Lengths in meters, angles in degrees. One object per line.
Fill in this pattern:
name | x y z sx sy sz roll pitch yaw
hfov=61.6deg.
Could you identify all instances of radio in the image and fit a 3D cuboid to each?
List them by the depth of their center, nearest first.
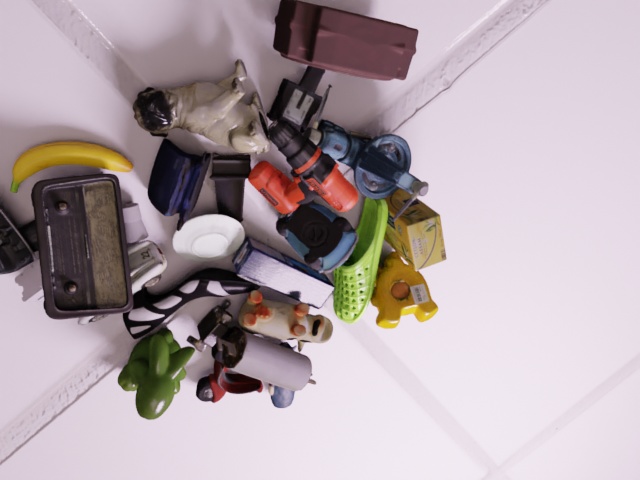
radio | -0.385 0.012 0.870 0.131 0.073 0.229 -6 84 -27

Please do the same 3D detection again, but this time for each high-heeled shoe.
high-heeled shoe | -0.243 0.127 1.013 0.249 0.086 0.145 7 102 -6

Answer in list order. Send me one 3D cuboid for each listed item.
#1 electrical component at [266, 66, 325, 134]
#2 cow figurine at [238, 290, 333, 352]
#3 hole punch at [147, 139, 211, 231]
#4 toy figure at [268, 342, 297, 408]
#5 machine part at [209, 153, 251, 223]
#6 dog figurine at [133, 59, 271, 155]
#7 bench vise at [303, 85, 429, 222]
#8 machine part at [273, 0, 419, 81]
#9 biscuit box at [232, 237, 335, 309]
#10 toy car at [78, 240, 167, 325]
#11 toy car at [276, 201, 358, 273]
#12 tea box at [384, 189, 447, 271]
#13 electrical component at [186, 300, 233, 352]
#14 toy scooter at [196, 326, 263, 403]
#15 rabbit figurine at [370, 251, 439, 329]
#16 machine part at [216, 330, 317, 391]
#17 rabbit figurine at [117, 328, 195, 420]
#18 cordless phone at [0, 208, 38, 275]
electrical component | -0.036 -0.250 0.935 0.075 0.048 0.119 18 106 -22
cow figurine | -0.066 0.165 1.059 0.195 0.127 0.085 15 68 -16
hole punch | -0.243 -0.103 0.908 0.092 0.116 0.142 21 105 -14
toy figure | -0.082 0.282 1.140 0.058 0.064 0.154 8 109 21
machine part | -0.161 -0.088 0.976 0.084 0.039 0.138 -1 111 -20
dog figurine | -0.193 -0.193 0.901 0.191 0.121 0.172 -17 118 10
bench vise | 0.089 -0.136 0.923 0.223 0.241 0.129 28 99 -40
machine part | 0.035 -0.312 0.843 0.201 0.201 0.087 7 112 -18
biscuit box | -0.068 0.068 1.042 0.202 0.059 0.062 28 102 -30
toy car | -0.366 0.076 0.957 0.202 0.056 0.073 -33 77 3
toy car | -0.002 -0.003 1.012 0.109 0.162 0.102 -51 154 -6
tea box | 0.168 -0.025 1.018 0.068 0.170 0.098 -19 114 -7
electrical component | -0.212 0.166 1.042 0.102 0.078 0.045 -44 124 7
toy scooter | -0.166 0.262 1.100 0.135 0.075 0.183 16 110 -20
rabbit figurine | 0.143 0.109 1.089 0.122 0.173 0.162 -22 72 -8
machine part | -0.100 0.234 1.037 0.243 0.079 0.079 29 102 -33
rabbit figurine | -0.296 0.254 1.006 0.121 0.170 0.159 26 104 -24
cordless phone | -0.501 -0.034 0.893 0.184 0.089 0.146 -32 116 -14
